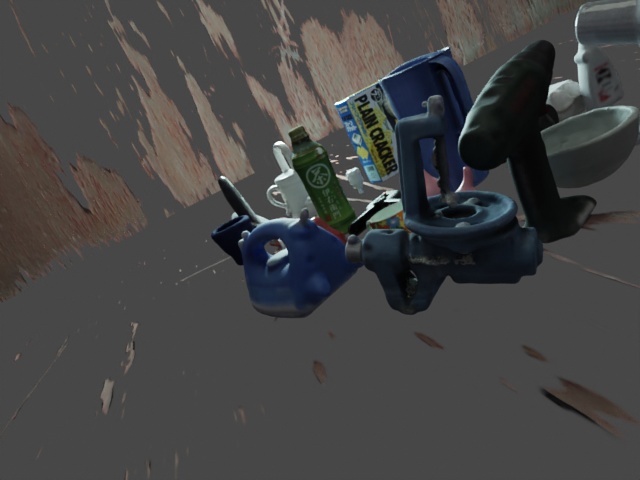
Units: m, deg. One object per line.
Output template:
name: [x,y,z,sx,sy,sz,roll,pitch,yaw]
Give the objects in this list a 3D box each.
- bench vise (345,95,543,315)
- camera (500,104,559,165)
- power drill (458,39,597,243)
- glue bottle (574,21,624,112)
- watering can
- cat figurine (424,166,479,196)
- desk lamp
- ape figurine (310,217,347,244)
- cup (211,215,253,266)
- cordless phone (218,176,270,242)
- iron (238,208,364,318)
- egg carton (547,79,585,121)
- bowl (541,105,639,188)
bench vise: [0.110,-0.030,0.622,0.207,0.220,0.121,-23,15,11]
camera: [0.359,-0.213,1.072,0.143,0.101,0.136,-35,17,-31]
power drill: [0.253,-0.112,0.685,0.075,0.208,0.230,-10,22,47]
glue bottle: [0.515,-0.335,1.082,0.078,0.173,0.037,-31,15,-17]
watering can: [-0.053,-0.153,1.392,0.173,0.194,0.100,-37,18,-35]
cat figurine: [0.175,-0.056,0.806,0.128,0.118,0.067,-31,15,-19]
desk lamp: [0.459,-0.250,0.800,0.118,0.214,0.202,-37,18,-36]
ape figurine: [0.009,0.003,0.941,0.078,0.092,0.076,-30,15,-13]
cup: [-0.184,0.006,1.261,0.092,0.095,0.117,-34,16,-26]
cordless phone: [-0.185,-0.078,1.376,0.094,0.185,0.147,-28,15,-5]
iron: [-0.062,0.031,0.867,0.257,0.141,0.119,-9,22,49]
egg carton: [0.455,-0.268,1.161,0.107,0.069,0.150,-36,17,-32]
bowl: [0.360,-0.118,0.790,0.167,0.075,0.167,-25,14,7]
